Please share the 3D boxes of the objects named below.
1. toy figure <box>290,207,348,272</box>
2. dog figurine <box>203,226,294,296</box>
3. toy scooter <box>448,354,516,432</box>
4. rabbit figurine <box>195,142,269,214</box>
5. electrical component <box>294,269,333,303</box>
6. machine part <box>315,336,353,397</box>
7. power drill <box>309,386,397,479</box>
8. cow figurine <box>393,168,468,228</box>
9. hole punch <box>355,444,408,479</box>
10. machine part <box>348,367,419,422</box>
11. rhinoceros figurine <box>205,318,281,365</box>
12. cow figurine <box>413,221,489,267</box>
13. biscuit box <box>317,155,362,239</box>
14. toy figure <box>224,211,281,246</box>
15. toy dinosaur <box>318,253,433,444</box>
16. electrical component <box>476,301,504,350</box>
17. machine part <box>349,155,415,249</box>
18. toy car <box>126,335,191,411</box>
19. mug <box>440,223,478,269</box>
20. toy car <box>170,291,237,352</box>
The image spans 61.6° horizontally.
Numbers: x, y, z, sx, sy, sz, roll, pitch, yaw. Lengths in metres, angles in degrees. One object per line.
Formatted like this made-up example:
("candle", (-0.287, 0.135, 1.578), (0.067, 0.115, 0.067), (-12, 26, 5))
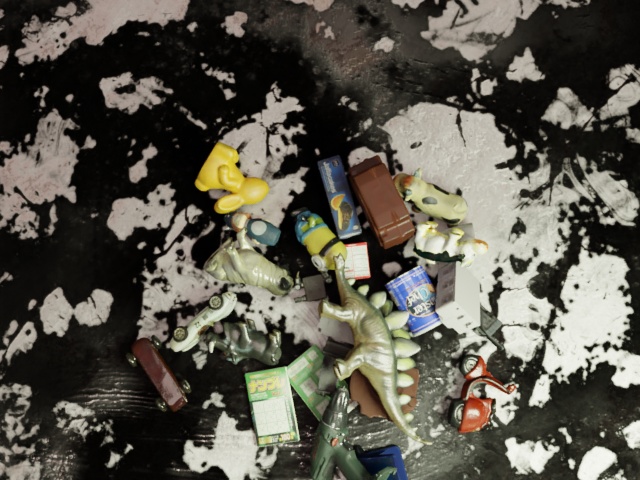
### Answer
("toy figure", (-0.004, -0.005, 1.319), (0.089, 0.082, 0.180), (-41, 63, 22))
("dog figurine", (-0.178, 0.087, 1.336), (0.190, 0.172, 0.121), (47, 46, -14))
("toy scooter", (0.380, 0.366, 1.252), (0.135, 0.075, 0.184), (15, 79, 6))
("rabbit figurine", (-0.216, -0.143, 1.353), (0.173, 0.122, 0.162), (28, 78, -11))
("electrical component", (-0.018, 0.113, 1.333), (0.102, 0.045, 0.078), (-6, 81, 4))
("machine part", (0.030, 0.309, 1.292), (0.084, 0.039, 0.139), (24, 68, -6))
("power drill", (0.069, 0.477, 1.211), (0.208, 0.086, 0.232), (30, 105, 33))
("cow figurine", (0.263, -0.102, 1.298), (0.195, 0.127, 0.085), (27, 82, 5))
("hole punch", (0.141, 0.546, 1.242), (0.116, 0.092, 0.142), (-16, 85, 6))
("machine part", (0.151, 0.341, 1.276), (0.179, 0.056, 0.179), (0, 78, 1))
("rhinoceros figurine", (-0.185, 0.252, 1.320), (0.190, 0.073, 0.112), (13, 95, 4))
("cow figurine", (0.298, 0.021, 1.238), (0.168, 0.068, 0.098), (21, 108, 28))
("biscuit box", (0.049, -0.107, 1.350), (0.063, 0.059, 0.202), (-16, 81, 3))
("toy figure", (-0.176, -0.035, 1.363), (0.155, 0.057, 0.064), (23, 46, 9))
("toy dinosaur", (0.123, 0.251, 1.219), (0.199, 0.105, 0.471), (-16, 88, -6))
("electrical component", (0.398, 0.202, 1.271), (0.119, 0.074, 0.048), (43, 88, 13))
("machine part", (0.143, -0.084, 1.267), (0.087, 0.201, 0.201), (-24, 81, 4))
("toy car", (-0.398, 0.330, 1.332), (0.089, 0.053, 0.202), (-37, 77, -12))
("mug", (0.325, 0.018, 1.306), (0.107, 0.081, 0.109), (-7, 91, 16))
("toy car", (-0.286, 0.200, 1.330), (0.202, 0.073, 0.056), (-41, 77, -1))
